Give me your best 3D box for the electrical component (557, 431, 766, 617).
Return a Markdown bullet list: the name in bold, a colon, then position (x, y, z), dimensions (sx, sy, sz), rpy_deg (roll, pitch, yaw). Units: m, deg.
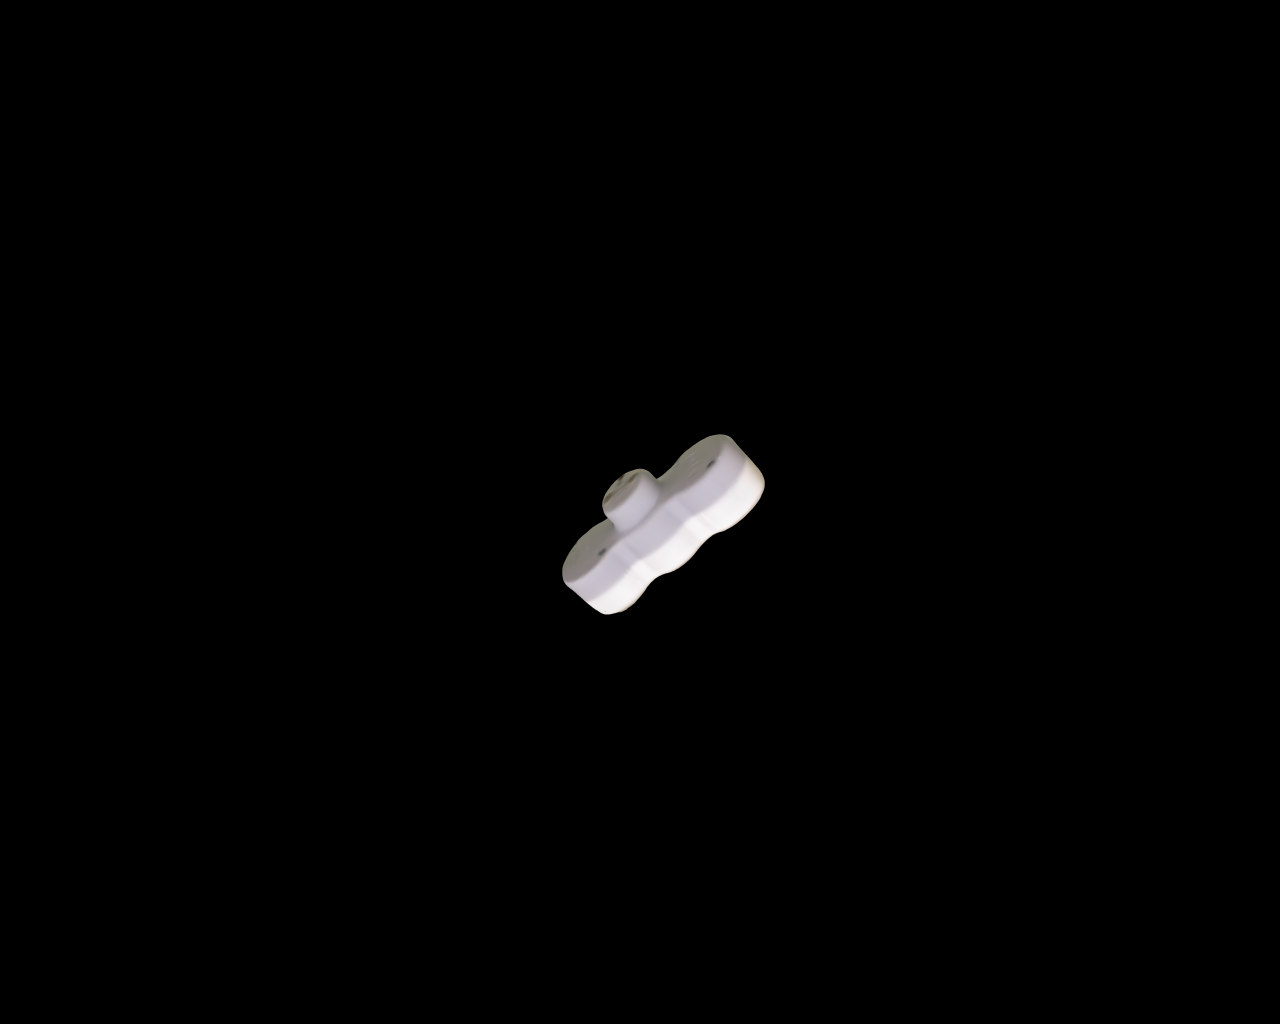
- **electrical component**: position (0.001, -0.003, 0.650), dimensions (0.138, 0.073, 0.052), rpy_deg (-38, 22, 18)
